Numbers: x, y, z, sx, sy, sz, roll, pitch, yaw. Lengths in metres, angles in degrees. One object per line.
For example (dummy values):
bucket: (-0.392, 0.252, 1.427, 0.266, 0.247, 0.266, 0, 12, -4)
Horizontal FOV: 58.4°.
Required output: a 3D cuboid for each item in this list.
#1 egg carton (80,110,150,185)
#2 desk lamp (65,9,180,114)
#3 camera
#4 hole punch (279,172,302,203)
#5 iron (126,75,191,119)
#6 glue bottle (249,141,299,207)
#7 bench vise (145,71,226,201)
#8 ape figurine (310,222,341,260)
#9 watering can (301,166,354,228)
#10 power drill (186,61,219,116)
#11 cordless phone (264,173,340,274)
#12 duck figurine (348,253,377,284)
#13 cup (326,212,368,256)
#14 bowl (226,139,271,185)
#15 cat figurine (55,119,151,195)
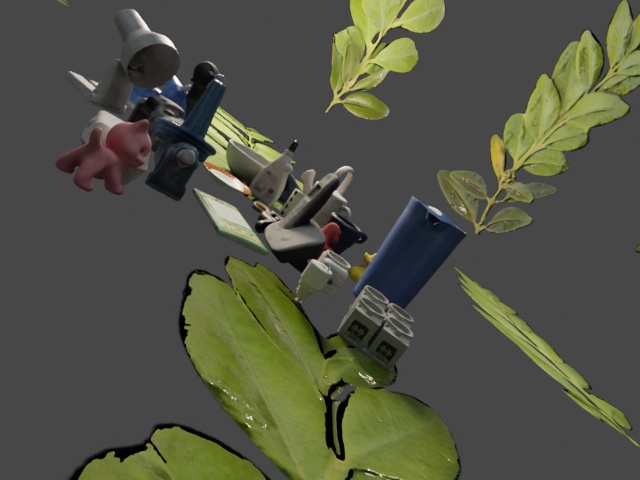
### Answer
egg carton: (-0.330, -0.151, 0.923, 0.107, 0.069, 0.150, 29, 12, -28)
desk lamp: (-0.428, -0.386, 1.255, 0.202, 0.213, 0.118, 40, 12, 26)
camera: (-0.328, -0.248, 1.267, 0.142, 0.100, 0.137, 42, 13, 33)
hole punch: (-0.088, -0.153, 1.617, 0.101, 0.091, 0.108, 30, 12, -24)
iron: (-0.419, -0.377, 1.436, 0.257, 0.141, 0.119, 41, 12, 30)
glue bottle: (-0.104, -0.173, 1.431, 0.078, 0.173, 0.037, 38, 11, 13)
bench vise: (-0.215, -0.183, 1.007, 0.122, 0.219, 0.206, 25, 14, -42)
ape figurine: (0.011, 0.004, 1.234, 0.076, 0.092, 0.078, 34, 11, -6)
watering can: (0.016, -0.116, 1.494, 0.173, 0.194, 0.101, 36, 11, 3)
power drill: (-0.339, -0.387, 1.543, 0.076, 0.208, 0.229, 32, 11, -15)
cordless phone: (-0.021, -0.042, 1.086, 0.094, 0.185, 0.147, 30, 12, -25)
duck figurine: (0.129, 0.073, 1.316, 0.104, 0.086, 0.077, 35, 11, -2)
cup: (0.050, 0.000, 1.364, 0.118, 0.095, 0.091, 28, 13, -35)
bowl: (-0.188, -0.193, 1.527, 0.167, 0.074, 0.167, 34, 11, -7)
cat figurine: (-0.293, -0.131, 0.819, 0.067, 0.117, 0.128, 37, 11, 12)
